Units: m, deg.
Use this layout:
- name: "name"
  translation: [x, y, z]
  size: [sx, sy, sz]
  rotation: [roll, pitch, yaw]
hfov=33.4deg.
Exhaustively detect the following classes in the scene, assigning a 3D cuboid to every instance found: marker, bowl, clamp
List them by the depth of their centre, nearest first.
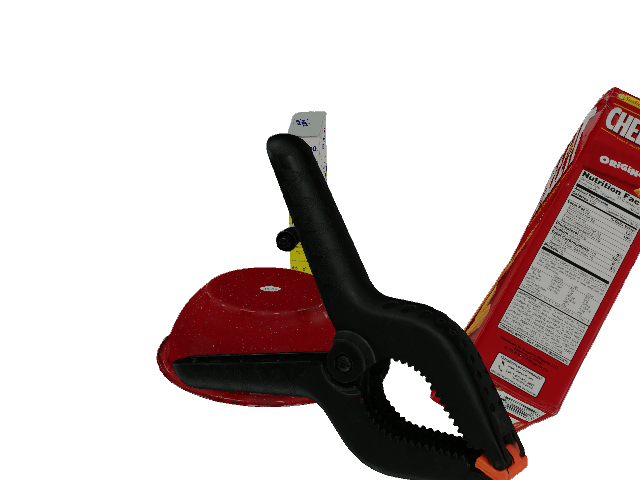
- name: "clamp"
  translation: [0.020, 0.050, 0.561]
  size: [0.210, 0.165, 0.036]
  rotation: [29, 23, 26]
- name: "bowl"
  translation: [-0.038, 0.060, 0.774]
  size: [0.162, 0.055, 0.162]
  rotation: [2, 18, -1]
- name: "marker"
  translation: [-0.014, -0.013, 0.959]
  size: [0.020, 0.020, 0.121]
  rotation: [0, 15, 18]

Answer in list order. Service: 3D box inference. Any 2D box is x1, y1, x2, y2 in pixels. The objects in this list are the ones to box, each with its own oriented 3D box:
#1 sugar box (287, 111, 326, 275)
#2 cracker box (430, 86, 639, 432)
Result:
- name: "sugar box"
  translation: [-0.015, -0.056, 1.261]
  size: [0.048, 0.176, 0.093]
  rotation: [-1, 24, 5]
- name: "cracker box"
  translation: [0.160, 0.022, 0.733]
  size: [0.072, 0.213, 0.164]
  rotation: [29, -14, 7]
